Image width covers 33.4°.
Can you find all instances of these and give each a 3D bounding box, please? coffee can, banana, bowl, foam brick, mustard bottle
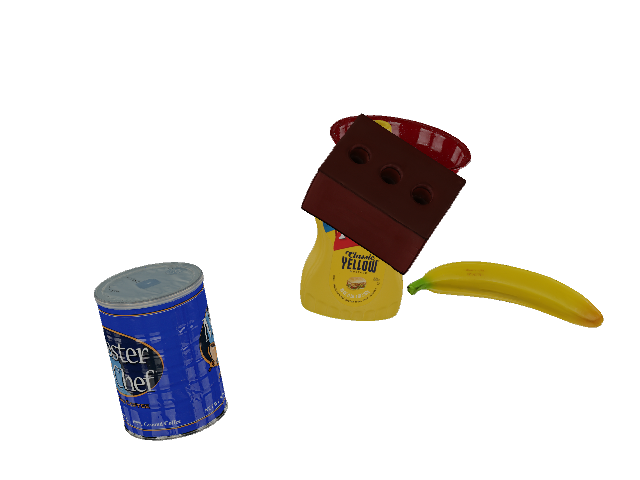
[{"bbox_3d":[-0.150,0.104,1.016,0.103,0.140,0.103,-8,18,2],"label":"coffee can"},{"bbox_3d":[0.192,0.054,1.105,0.198,0.037,0.069,8,40,13],"label":"banana"},{"bbox_3d":[0.086,-0.088,1.209,0.162,0.055,0.162,8,27,-4],"label":"bowl"},{"bbox_3d":[0.037,-0.028,0.644,0.078,0.053,0.051,33,-27,6],"label":"foam brick"},{"bbox_3d":[0.040,-0.019,0.982,0.096,0.192,0.058,7,28,-4],"label":"mustard bottle"}]
